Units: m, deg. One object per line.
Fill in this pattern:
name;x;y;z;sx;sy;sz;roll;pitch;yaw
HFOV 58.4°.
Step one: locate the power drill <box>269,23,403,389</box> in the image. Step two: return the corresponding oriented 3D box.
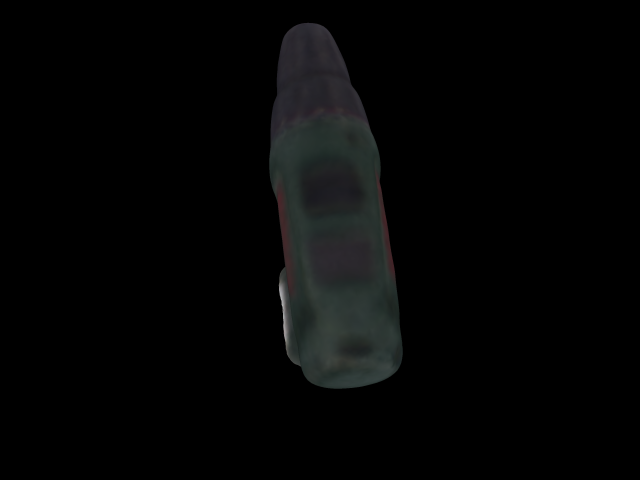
power drill;0.004;0.001;0.400;0.075;0.208;0.229;-7;58;-4
